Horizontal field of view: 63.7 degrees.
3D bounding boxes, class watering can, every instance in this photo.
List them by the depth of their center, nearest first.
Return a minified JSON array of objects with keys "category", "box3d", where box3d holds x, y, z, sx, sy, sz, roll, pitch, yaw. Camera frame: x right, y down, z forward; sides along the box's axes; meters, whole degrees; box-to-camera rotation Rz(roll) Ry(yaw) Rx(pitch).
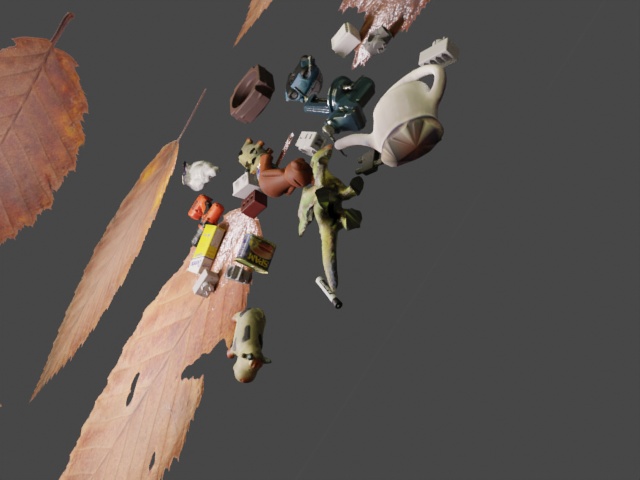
[{"category":"watering can","box3d":[0.165,-0.260,1.207,0.342,0.103,0.230,-38,40,34]}]

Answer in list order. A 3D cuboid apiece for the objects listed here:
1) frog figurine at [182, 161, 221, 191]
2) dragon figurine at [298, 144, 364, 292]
[{"category":"frog figurine","box3d":[-0.474,-0.270,2.114,0.159,0.120,0.141,-8,43,10]},{"category":"dragon figurine","box3d":[0.004,-0.066,1.314,0.240,0.122,0.415,151,128,-66]}]
